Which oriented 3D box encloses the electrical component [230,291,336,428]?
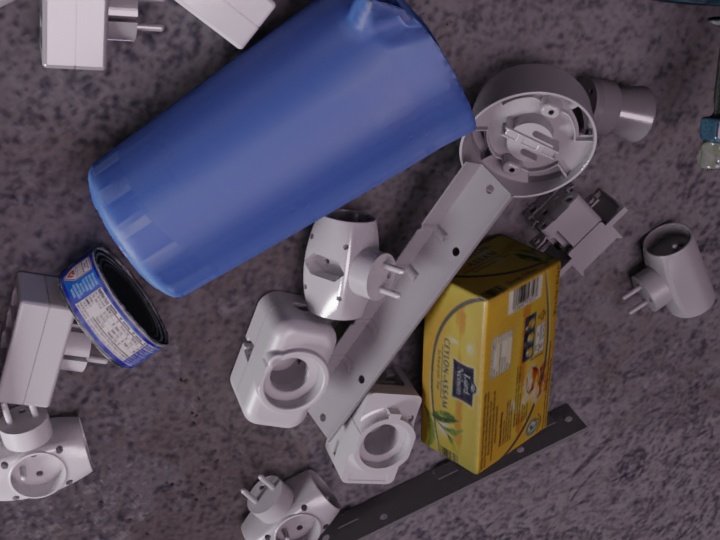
[{"bbox_3d":[-0.059,0.073,0.843,0.054,0.059,0.095,12,112,-26],"label":"electrical component"}]

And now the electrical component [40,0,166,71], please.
[{"bbox_3d":[-0.162,-0.164,0.679,0.077,0.047,0.065,-1,118,-18],"label":"electrical component"}]

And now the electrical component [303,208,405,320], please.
[{"bbox_3d":[0.000,0.000,0.810,0.043,0.079,0.077,-13,116,-52],"label":"electrical component"}]

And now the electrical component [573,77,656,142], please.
[{"bbox_3d":[0.196,-0.126,0.842,0.055,0.045,0.045,5,115,-23],"label":"electrical component"}]

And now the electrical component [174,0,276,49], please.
[{"bbox_3d":[-0.089,-0.200,0.688,0.083,0.047,0.075,34,102,-32],"label":"electrical component"}]

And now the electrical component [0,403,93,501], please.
[{"bbox_3d":[-0.248,0.128,0.808,0.077,0.044,0.079,-15,121,-13],"label":"electrical component"}]

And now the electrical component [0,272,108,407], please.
[{"bbox_3d":[-0.217,0.053,0.778,0.076,0.047,0.083,11,113,-26],"label":"electrical component"}]

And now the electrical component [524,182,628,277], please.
[{"bbox_3d":[0.173,-0.037,0.884,0.081,0.042,0.064,-45,122,6],"label":"electrical component"}]

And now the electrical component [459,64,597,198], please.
[{"bbox_3d":[0.126,-0.102,0.801,0.099,0.064,0.099,6,130,7],"label":"electrical component"}]

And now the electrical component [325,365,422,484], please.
[{"bbox_3d":[0.012,0.132,0.905,0.050,0.055,0.089,7,115,-24],"label":"electrical component"}]

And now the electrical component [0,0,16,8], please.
[{"bbox_3d":[-0.236,-0.176,0.619,0.056,0.089,0.050,-28,124,-5],"label":"electrical component"}]

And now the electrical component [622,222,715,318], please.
[{"bbox_3d":[0.266,0.010,0.945,0.079,0.043,0.077,-33,124,-2],"label":"electrical component"}]

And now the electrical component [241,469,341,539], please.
[{"bbox_3d":[-0.069,0.202,0.919,0.077,0.044,0.079,-39,124,3],"label":"electrical component"}]
